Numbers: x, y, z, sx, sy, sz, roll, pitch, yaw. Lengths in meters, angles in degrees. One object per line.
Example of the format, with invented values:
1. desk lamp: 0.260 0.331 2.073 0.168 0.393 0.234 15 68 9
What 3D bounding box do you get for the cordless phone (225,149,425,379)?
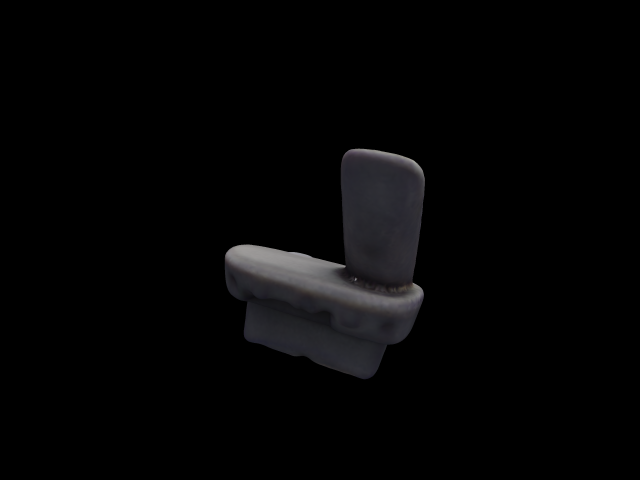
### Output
1. cordless phone: 0.004 0.001 0.400 0.147 0.185 0.094 11 47 11
